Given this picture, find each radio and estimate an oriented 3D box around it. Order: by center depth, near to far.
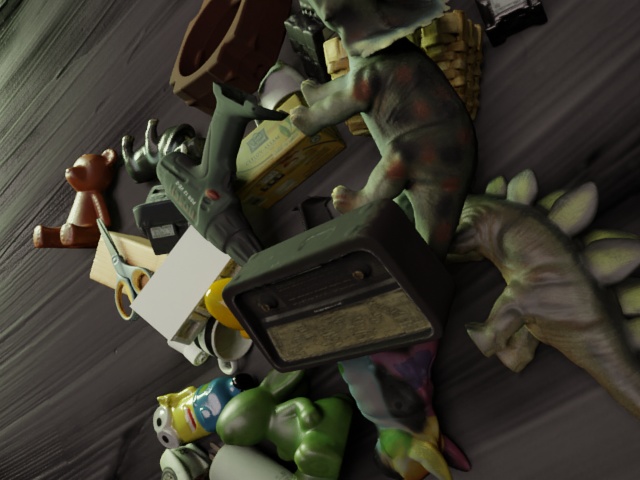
[{"bbox_3d":[0.012,0.055,0.567,0.230,0.073,0.131,-23,110,36],"label":"radio"}]

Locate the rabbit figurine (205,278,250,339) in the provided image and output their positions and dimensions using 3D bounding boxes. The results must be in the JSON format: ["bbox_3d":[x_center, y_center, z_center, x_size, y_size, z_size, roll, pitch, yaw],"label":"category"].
[{"bbox_3d":[-0.077,0.098,0.733,0.163,0.173,0.122,25,93,37],"label":"rabbit figurine"}]

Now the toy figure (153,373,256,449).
[{"bbox_3d":[-0.172,0.263,0.824,0.180,0.089,0.082,-29,54,16],"label":"toy figure"}]

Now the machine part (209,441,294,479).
[{"bbox_3d":[-0.070,0.349,0.746,0.244,0.079,0.079,20,94,34],"label":"machine part"}]

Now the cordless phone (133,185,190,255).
[{"bbox_3d":[-0.225,-0.060,0.901,0.147,0.184,0.088,-10,117,-5],"label":"cordless phone"}]

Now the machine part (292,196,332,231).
[{"bbox_3d":[-0.002,-0.002,0.765,0.039,0.084,0.139,126,139,-50],"label":"machine part"}]

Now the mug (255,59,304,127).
[{"bbox_3d":[-0.062,-0.220,0.833,0.109,0.080,0.107,-45,51,30],"label":"mug"}]

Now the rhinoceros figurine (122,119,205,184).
[{"bbox_3d":[-0.274,-0.152,0.953,0.190,0.073,0.112,-12,75,30],"label":"rhinoceros figurine"}]

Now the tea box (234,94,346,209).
[{"bbox_3d":[-0.059,-0.125,0.800,0.169,0.098,0.068,-36,66,21],"label":"tea box"}]

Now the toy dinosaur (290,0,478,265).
[{"bbox_3d":[0.092,-0.116,0.570,0.192,0.131,0.404,-28,95,27],"label":"toy dinosaur"}]

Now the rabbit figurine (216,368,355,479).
[{"bbox_3d":[-0.045,0.231,0.699,0.170,0.121,0.159,12,51,6],"label":"rabbit figurine"}]

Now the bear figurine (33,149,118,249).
[{"bbox_3d":[-0.457,-0.081,1.027,0.120,0.132,0.195,0,89,27],"label":"bear figurine"}]

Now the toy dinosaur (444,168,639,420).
[{"bbox_3d":[0.251,0.053,0.573,0.198,0.105,0.472,-41,63,21],"label":"toy dinosaur"}]

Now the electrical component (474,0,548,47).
[{"bbox_3d":[0.230,-0.316,0.676,0.075,0.047,0.119,-23,71,27],"label":"electrical component"}]

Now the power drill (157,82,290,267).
[{"bbox_3d":[-0.118,-0.095,0.733,0.232,0.086,0.207,36,116,28],"label":"power drill"}]

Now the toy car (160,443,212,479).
[{"bbox_3d":[-0.164,0.386,0.801,0.202,0.073,0.056,36,102,31],"label":"toy car"}]

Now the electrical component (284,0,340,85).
[{"bbox_3d":[0.016,-0.290,0.737,0.058,0.134,0.115,33,70,29],"label":"electrical component"}]

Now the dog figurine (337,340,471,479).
[{"bbox_3d":[0.111,0.178,0.646,0.191,0.108,0.219,-47,66,15],"label":"dog figurine"}]

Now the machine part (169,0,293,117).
[{"bbox_3d":[-0.141,-0.310,0.847,0.201,0.087,0.201,-12,57,46],"label":"machine part"}]
